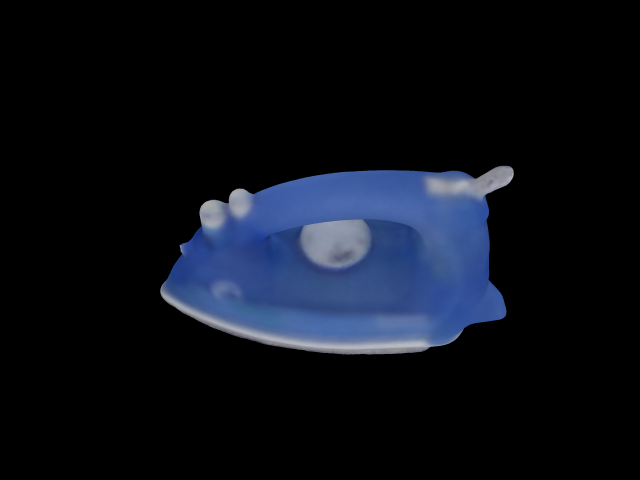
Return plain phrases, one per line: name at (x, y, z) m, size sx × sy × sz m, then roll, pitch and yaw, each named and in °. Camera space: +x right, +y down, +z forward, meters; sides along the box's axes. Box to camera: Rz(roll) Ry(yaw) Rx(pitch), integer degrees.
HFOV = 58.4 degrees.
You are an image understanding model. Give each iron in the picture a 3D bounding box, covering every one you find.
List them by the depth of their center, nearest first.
iron at (0.004, 0.001, 0.400) m, size 0.258 × 0.141 × 0.118 m, roll -3°, pitch 55°, yaw -2°
